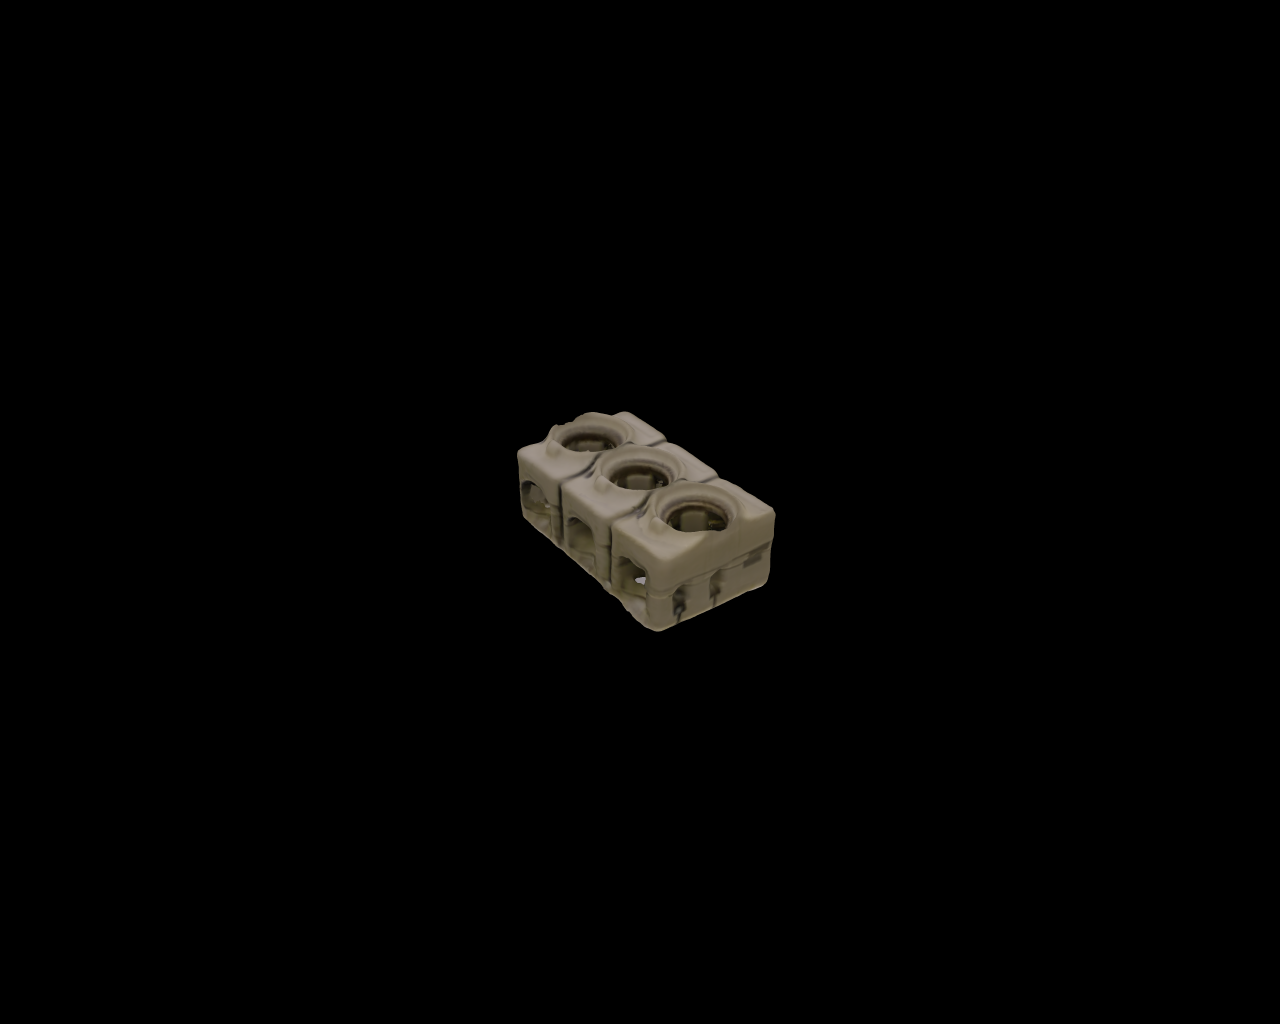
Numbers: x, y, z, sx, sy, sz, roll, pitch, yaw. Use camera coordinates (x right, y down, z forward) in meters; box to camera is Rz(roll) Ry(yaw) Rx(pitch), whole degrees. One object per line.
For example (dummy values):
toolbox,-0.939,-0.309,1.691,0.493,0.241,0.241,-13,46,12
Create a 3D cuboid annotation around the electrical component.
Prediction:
electrical component,0.001,-0.003,0.650,0.090,0.061,0.150,-22,40,-30
